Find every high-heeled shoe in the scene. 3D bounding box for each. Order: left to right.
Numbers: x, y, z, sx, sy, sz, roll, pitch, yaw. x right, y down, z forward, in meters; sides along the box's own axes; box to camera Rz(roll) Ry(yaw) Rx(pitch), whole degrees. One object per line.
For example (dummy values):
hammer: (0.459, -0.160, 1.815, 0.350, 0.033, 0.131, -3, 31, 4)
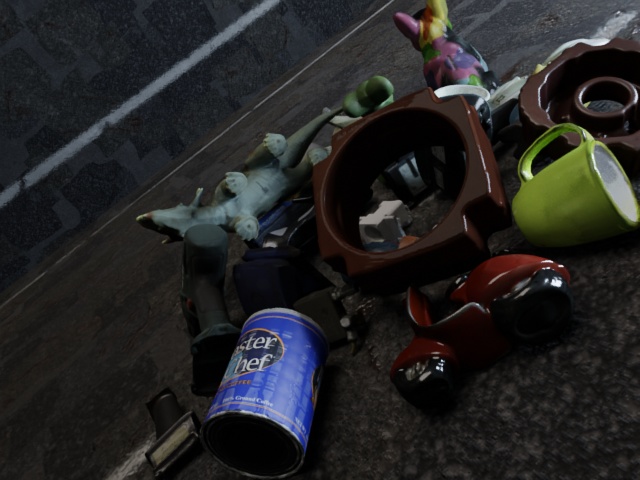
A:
high-heeled shoe: (-0.002, -0.003, 0.852, 0.145, 0.086, 0.249, 0, 50, 20)

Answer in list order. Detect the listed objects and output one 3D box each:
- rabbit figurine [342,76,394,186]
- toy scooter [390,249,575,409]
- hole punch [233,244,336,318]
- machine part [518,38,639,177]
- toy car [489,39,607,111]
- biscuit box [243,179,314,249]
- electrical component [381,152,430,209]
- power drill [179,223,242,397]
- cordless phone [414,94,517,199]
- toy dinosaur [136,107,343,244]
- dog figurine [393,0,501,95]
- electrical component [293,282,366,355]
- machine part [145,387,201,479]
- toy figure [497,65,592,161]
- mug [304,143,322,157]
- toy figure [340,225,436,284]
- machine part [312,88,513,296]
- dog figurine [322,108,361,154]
rabbit figurine: (0.097, -0.198, 0.886, 0.121, 0.159, 0.170, -35, 61, 17)
toy scooter: (0.136, 0.067, 0.509, 0.184, 0.075, 0.135, -37, 22, 9)
hole punch: (-0.057, 0.071, 0.719, 0.142, 0.115, 0.092, -5, 46, 51)
machine part: (0.319, -0.148, 0.603, 0.179, 0.056, 0.179, -11, 55, 15)
toy car: (0.350, -0.247, 0.822, 0.202, 0.056, 0.074, -35, 23, 4)
biscuit box: (-0.047, -0.046, 0.978, 0.203, 0.062, 0.059, -44, 23, -19)
electrical component: (0.126, -0.113, 0.799, 0.075, 0.119, 0.048, -39, 24, 0)
power drill: (-0.149, 0.110, 0.736, 0.086, 0.231, 0.207, 0, 34, -15)
cordless phone: (0.216, -0.157, 0.731, 0.184, 0.146, 0.089, -39, 51, -13)
toy dinosaur: (-0.115, -0.095, 0.949, 0.405, 0.131, 0.192, -39, 14, -27)
dog figurine: (0.218, -0.310, 0.922, 0.108, 0.219, 0.192, -31, 23, 20)
electrical component: (0.006, 0.099, 0.635, 0.102, 0.078, 0.045, -17, 6, 26)
machine part: (-0.189, 0.237, 0.677, 0.084, 0.039, 0.139, -49, 27, -9)
toy figure: (0.316, -0.180, 0.716, 0.180, 0.082, 0.089, -45, 26, -26)
mug: (-0.037, -0.135, 1.111, 0.110, 0.080, 0.107, -1, 50, 46)
toy figure: (0.097, 0.023, 0.659, 0.155, 0.064, 0.058, -12, -5, 34)
machine part: (0.097, -0.051, 0.604, 0.201, 0.087, 0.201, -23, 56, 28)
dog figurine: (0.112, -0.195, 1.037, 0.191, 0.121, 0.172, 2, 13, 14)
